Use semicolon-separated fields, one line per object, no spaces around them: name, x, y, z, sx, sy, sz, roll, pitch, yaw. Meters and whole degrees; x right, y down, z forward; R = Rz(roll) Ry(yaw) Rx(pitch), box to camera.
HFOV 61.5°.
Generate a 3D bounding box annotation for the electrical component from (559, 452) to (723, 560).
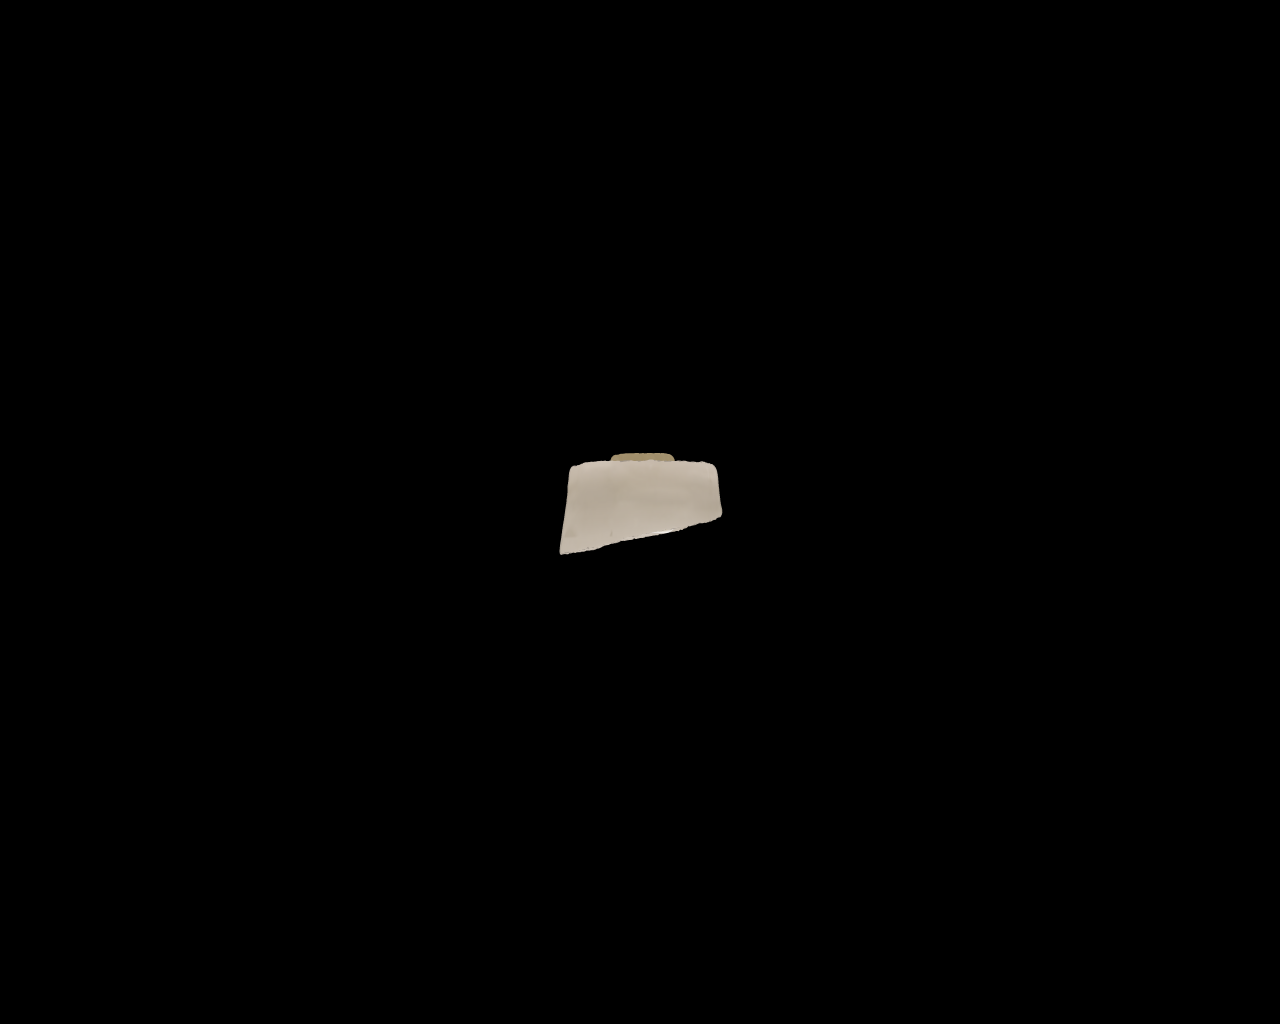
electrical component;0.001;-0.003;0.650;0.099;0.064;0.099;0;-4;0
